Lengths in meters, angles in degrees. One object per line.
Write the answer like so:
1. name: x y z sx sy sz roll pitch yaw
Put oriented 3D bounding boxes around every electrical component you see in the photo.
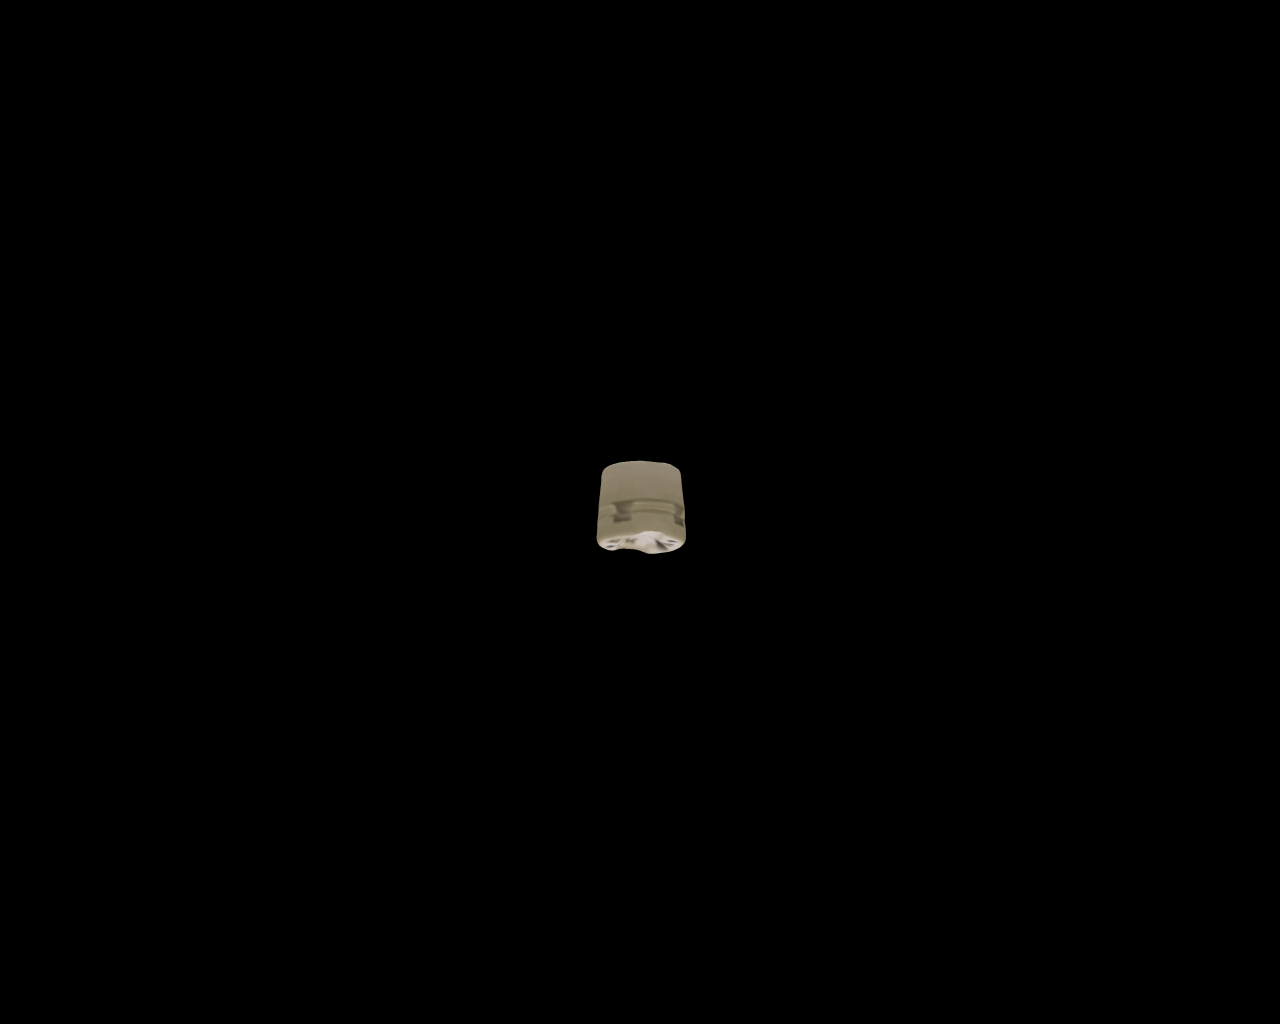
1. electrical component: 0.001 -0.003 0.650 0.055 0.047 0.055 0 -15 0
